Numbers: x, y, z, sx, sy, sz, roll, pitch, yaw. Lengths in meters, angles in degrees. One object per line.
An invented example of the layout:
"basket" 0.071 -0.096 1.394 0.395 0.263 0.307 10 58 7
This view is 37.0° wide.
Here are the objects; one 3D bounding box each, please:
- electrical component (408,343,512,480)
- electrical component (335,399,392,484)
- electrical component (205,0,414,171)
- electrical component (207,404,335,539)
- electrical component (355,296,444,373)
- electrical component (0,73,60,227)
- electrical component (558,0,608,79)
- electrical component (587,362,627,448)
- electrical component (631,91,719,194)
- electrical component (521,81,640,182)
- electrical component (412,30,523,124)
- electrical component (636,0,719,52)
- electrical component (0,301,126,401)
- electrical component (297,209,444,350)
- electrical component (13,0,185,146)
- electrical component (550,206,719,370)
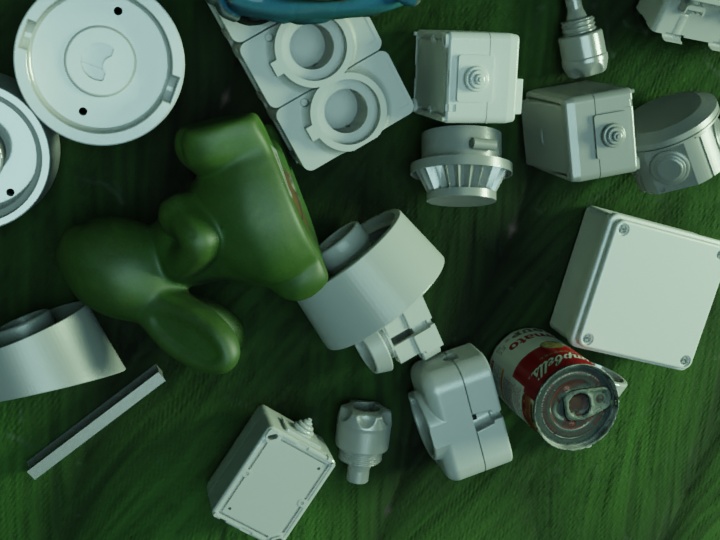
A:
"electrical component" 0.077 0.114 0.851 0.059 0.053 0.095 -19 107 -9
"electrical component" 0.001 0.136 0.844 0.043 0.043 0.062 3 104 -15
"electrical component" -0.038 -0.157 0.752 0.089 0.061 0.150 -31 109 -5
"electrical component" -0.066 0.149 0.821 0.062 0.061 0.096 32 94 -19
"electrical component" 0.026 0.048 0.827 0.055 0.048 0.066 -29 109 -13
"electrical component" -0.257 -0.078 0.717 0.108 0.060 0.108 -3 104 -13
"electrical component" 0.166 -0.177 0.812 0.035 0.035 0.061 -17 105 -9
"electrical component" 0.186 0.112 0.885 0.044 0.044 0.065 18 103 -17
"electrical component" 0.240 -0.099 0.826 0.080 0.080 0.051 -30 114 -5
"electrical component" 0.162 -0.102 0.796 0.061 0.096 0.061 -11 106 -10
"electrical component" 0.079 -0.138 0.767 0.061 0.096 0.061 -2 104 -14
"electrical component" 0.278 -0.204 0.813 0.121 0.078 0.063 7 130 -15
"electrical component" -0.220 0.063 0.745 0.099 0.099 0.064 -23 102 -8
"electrical component" 0.000 0.000 0.779 0.108 0.108 0.060 -39 103 -2
"electrical component" -0.175 -0.141 0.722 0.108 0.060 0.108 -3 104 -13
"electrical component" 0.223 0.014 0.861 0.109 0.056 0.108 13 100 -17
